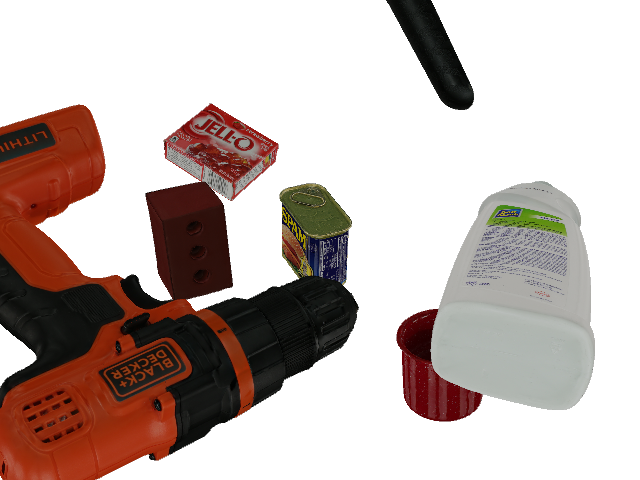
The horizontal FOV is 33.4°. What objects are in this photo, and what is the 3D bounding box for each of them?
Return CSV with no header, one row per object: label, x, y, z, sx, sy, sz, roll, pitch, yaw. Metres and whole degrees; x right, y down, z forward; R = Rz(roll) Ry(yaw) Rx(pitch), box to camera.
bleach bottle,0.149,0.019,0.752,0.103,0.068,0.250,12,28,13
clamp,0.052,-0.195,0.750,0.210,0.164,0.036,26,-25,-11
gelatin box,-0.099,-0.089,1.056,0.089,0.030,0.073,33,53,17
foam brick,-0.106,0.000,0.866,0.053,0.078,0.051,-15,30,-17
can of meat,-0.007,-0.002,1.218,0.057,0.084,0.102,-14,39,-20
mug,0.132,0.123,1.091,0.093,0.081,0.117,20,39,32
power drill,-0.098,0.016,0.514,0.184,0.057,0.188,-23,56,-31
